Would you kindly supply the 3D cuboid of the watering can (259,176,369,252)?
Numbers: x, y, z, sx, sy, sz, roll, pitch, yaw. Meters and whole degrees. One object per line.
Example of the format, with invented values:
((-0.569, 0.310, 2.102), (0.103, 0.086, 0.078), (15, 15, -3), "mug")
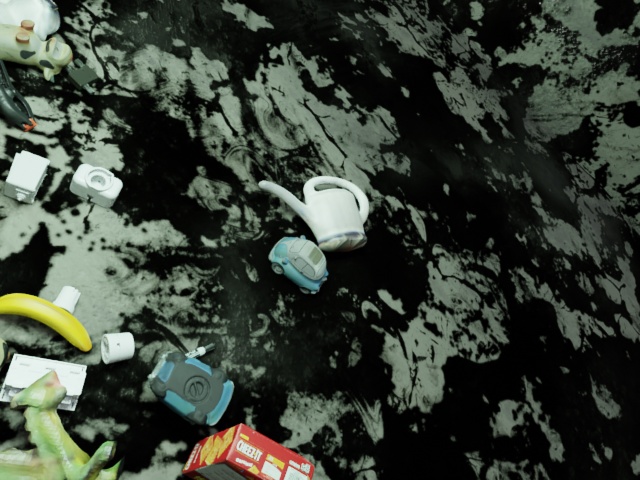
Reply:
((0.004, -0.070, 1.391), (0.348, 0.227, 0.102), (-3, -22, -36), "watering can")

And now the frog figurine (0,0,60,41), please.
((-0.695, -0.513, 1.193), (0.136, 0.160, 0.123), (45, -6, -16), "frog figurine")

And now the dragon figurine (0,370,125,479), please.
((-0.453, 0.422, 0.811), (0.242, 0.416, 0.121), (11, -16, -10), "dragon figurine")
